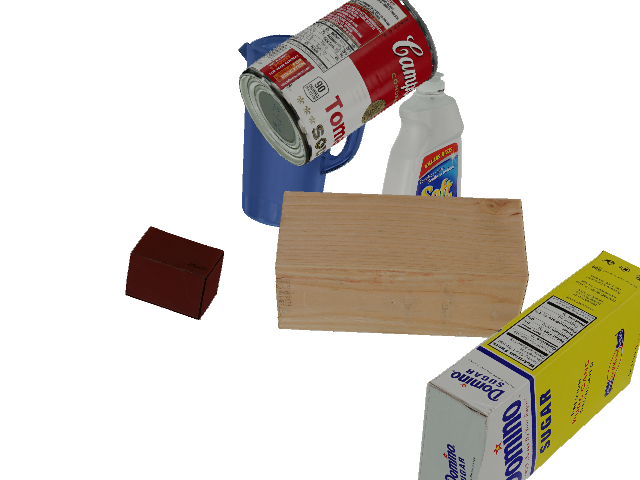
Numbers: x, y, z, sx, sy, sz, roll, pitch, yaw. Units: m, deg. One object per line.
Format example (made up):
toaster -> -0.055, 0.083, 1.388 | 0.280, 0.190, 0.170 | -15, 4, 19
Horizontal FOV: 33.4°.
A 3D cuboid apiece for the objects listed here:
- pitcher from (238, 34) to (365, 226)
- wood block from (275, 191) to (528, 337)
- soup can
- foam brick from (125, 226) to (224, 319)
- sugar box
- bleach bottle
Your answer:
pitcher -> -0.032, -0.143, 1.418 | 0.144, 0.243, 0.149 | -3, 25, -22
wood block -> 0.068, 0.021, 0.926 | 0.206, 0.091, 0.090 | 2, -42, 3
soup can -> 0.010, -0.100, 0.642 | 0.102, 0.068, 0.069 | -36, 12, -16
foam brick -> -0.138, 0.031, 1.010 | 0.078, 0.051, 0.053 | 19, 33, 7
sugar box -> 0.130, 0.085, 0.630 | 0.048, 0.093, 0.175 | 27, 43, 33
bleach bottle -> 0.109, -0.061, 1.189 | 0.102, 0.251, 0.068 | -12, 25, -29
